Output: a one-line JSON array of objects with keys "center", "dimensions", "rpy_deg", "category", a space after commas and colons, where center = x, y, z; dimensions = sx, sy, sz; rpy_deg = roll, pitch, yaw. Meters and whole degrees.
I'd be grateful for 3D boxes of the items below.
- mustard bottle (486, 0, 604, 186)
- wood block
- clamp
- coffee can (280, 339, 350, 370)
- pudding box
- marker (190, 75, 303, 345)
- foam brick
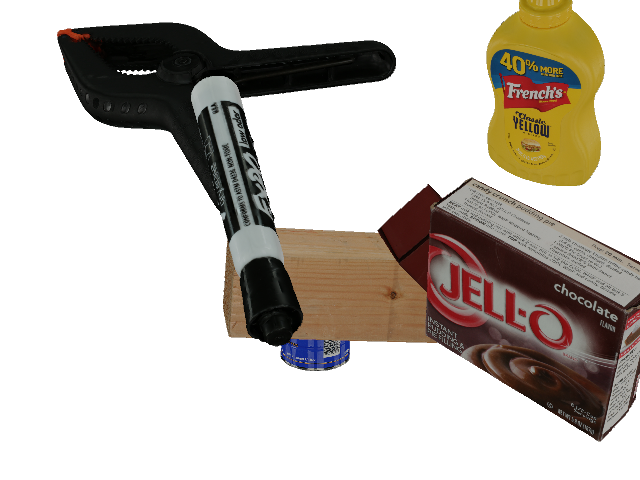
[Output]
[{"center": [0.185, -0.135, 0.883], "dimensions": [0.096, 0.191, 0.058], "rpy_deg": [21, 53, 28], "category": "mustard bottle"}, {"center": [0.011, 0.043, 1.054], "dimensions": [0.206, 0.091, 0.090], "rpy_deg": [3, 16, -10], "category": "wood block"}, {"center": [-0.070, -0.097, 0.648], "dimensions": [0.210, 0.036, 0.164], "rpy_deg": [26, 50, 31], "category": "clamp"}, {"center": [-0.007, 0.101, 1.524], "dimensions": [0.103, 0.140, 0.103], "rpy_deg": [0, 21, 0], "category": "coffee can"}, {"center": [0.105, 0.032, 0.524], "dimensions": [0.114, 0.090, 0.039], "rpy_deg": [29, 51, 31], "category": "pudding box"}, {"center": [-0.027, -0.013, 0.377], "dimensions": [0.020, 0.121, 0.020], "rpy_deg": [-10, -40, -9], "category": "marker"}, {"center": [0.089, 0.010, 0.774], "dimensions": [0.078, 0.051, 0.053], "rpy_deg": [44, 10, -31], "category": "foam brick"}]
